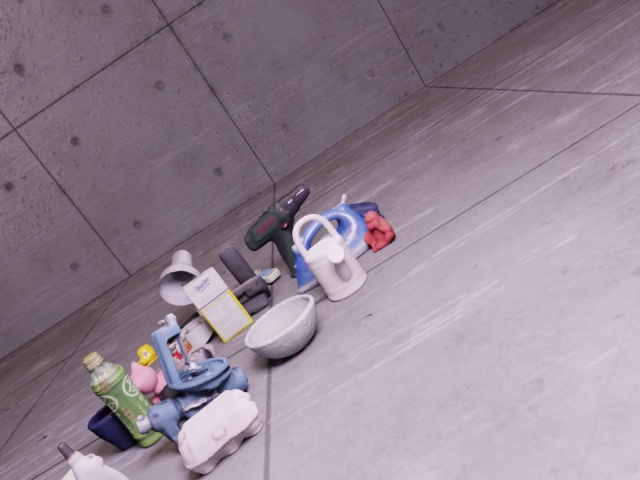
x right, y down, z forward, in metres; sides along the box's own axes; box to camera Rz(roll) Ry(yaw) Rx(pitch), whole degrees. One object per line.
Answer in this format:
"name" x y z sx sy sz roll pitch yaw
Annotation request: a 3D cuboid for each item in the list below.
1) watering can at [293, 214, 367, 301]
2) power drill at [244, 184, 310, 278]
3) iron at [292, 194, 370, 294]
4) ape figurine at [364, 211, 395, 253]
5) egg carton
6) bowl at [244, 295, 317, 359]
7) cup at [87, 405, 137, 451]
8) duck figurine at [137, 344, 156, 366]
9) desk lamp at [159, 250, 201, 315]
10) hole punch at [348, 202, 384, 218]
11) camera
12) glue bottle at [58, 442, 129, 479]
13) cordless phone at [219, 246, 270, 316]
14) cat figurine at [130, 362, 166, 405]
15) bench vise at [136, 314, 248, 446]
"watering can" 0.018 0.030 1.261 0.101 0.194 0.172 -43 18 -31
"power drill" -0.080 -0.013 1.561 0.229 0.209 0.075 -32 16 7
"iron" 0.013 0.005 1.446 0.259 0.141 0.118 -38 16 -16
"ape figurine" 0.138 -0.028 1.389 0.076 0.092 0.077 -44 19 -33
"egg carton" -0.172 0.325 0.980 0.150 0.069 0.107 -37 16 -14
"bowl" -0.067 0.189 1.172 0.167 0.075 0.167 -31 16 10
"cup" -0.420 0.392 1.228 0.118 0.095 0.091 -37 16 -11
"duck figurine" -0.449 0.317 1.534 0.077 0.086 0.104 -26 17 25
"desk lamp" -0.369 0.138 1.674 0.118 0.214 0.203 -31 16 7
"hole punch" 0.111 -0.078 1.599 0.101 0.091 0.108 -36 16 -8
"camera" -0.274 0.295 1.218 0.137 0.101 0.143 -34 15 -3
"glue bottle" -0.379 0.403 0.963 0.037 0.173 0.078 -13 26 51
"cordless phone" -0.230 0.117 1.513 0.147 0.185 0.094 -35 16 -7
"cat figurine" -0.387 0.321 1.337 0.067 0.118 0.128 -16 23 47
"bench vise" -0.260 0.262 1.066 0.121 0.220 0.208 -17 23 46
